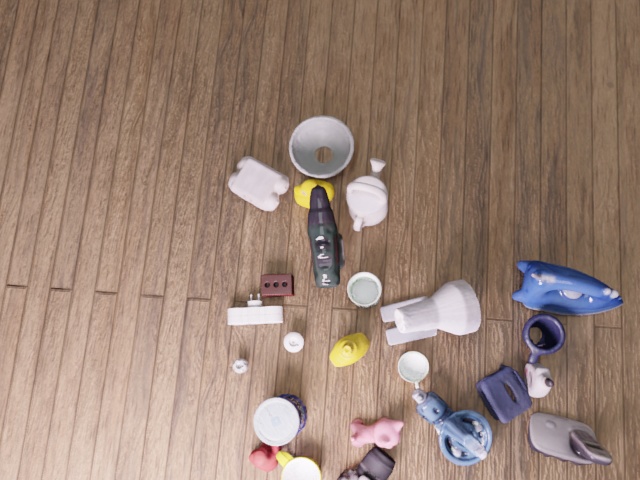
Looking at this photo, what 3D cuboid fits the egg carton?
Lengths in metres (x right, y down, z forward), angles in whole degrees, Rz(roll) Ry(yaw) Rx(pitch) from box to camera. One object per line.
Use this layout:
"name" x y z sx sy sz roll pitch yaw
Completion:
"egg carton" -0.158 -0.145 1.475 0.150 0.069 0.107 29 83 11

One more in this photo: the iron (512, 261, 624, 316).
"iron" 0.584 0.111 1.310 0.258 0.141 0.119 10 80 8

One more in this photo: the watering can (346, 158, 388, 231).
"watering can" 0.113 -0.111 1.376 0.101 0.194 0.173 -4 78 5

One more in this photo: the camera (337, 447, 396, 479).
"camera" 0.122 0.551 1.289 0.143 0.101 0.137 36 84 12

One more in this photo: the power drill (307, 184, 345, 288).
"power drill" 0.012 0.005 1.356 0.075 0.208 0.229 -7 78 5

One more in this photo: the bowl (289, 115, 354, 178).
"bowl" 0.007 -0.230 1.472 0.167 0.075 0.167 -1 78 6

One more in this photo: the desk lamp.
"desk lamp" 0.245 0.172 1.296 0.203 0.213 0.118 -15 77 3

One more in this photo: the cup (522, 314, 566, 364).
"cup" 0.501 0.231 1.318 0.091 0.095 0.118 24 82 10

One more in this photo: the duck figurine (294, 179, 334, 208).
"duck figurine" -0.017 -0.125 1.448 0.104 0.086 0.077 -6 78 5

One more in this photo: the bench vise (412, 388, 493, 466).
"bench vise" 0.283 0.415 1.239 0.207 0.220 0.121 23 82 10

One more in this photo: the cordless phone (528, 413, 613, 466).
"cordless phone" 0.533 0.434 1.228 0.147 0.185 0.094 10 80 8

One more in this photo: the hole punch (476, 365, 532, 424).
"hole punch" 0.421 0.348 1.305 0.101 0.091 0.108 -29 77 0

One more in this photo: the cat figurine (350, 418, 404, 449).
"cat figurine" 0.129 0.442 1.302 0.127 0.118 0.067 -8 78 4

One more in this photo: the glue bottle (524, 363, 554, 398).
"glue bottle" 0.487 0.311 1.263 0.037 0.173 0.078 0 78 6

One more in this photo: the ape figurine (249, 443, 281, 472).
"ape figurine" -0.130 0.502 1.329 0.077 0.092 0.076 -9 78 4
